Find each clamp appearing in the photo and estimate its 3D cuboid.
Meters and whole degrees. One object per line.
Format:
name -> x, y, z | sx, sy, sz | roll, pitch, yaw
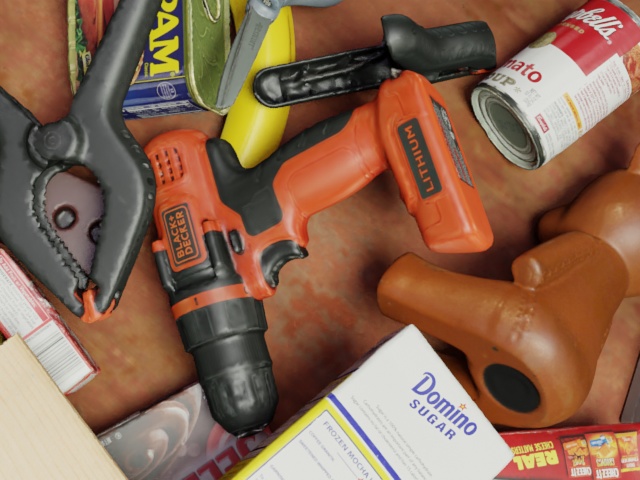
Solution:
clamp -> -0.155, -0.057, 0.596 | 0.164, 0.036, 0.210 | -5, 88, 4
clamp -> 0.044, -0.108, 0.653 | 0.171, 0.120, 0.039 | -10, 92, -53

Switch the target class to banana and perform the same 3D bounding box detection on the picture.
banana -> -0.048, -0.111, 0.675 | 0.070, 0.037, 0.198 | -8, 82, 17

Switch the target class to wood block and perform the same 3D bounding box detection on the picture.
wood block -> -0.137, 0.161, 0.554 | 0.090, 0.090, 0.206 | -38, 95, -24

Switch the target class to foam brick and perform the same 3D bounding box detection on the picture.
foam brick -> -0.151, -0.010, 0.639 | 0.078, 0.051, 0.053 | 23, 81, -5

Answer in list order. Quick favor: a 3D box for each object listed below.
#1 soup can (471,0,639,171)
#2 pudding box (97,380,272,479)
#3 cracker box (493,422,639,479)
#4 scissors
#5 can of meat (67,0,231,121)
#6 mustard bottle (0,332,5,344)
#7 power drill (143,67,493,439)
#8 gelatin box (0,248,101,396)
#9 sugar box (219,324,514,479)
soup can -> 0.156, -0.100, 0.684 | 0.102, 0.068, 0.068 | -37, 90, -10
pudding box -> -0.080, 0.138, 0.640 | 0.113, 0.039, 0.090 | -27, 90, -9
cracker box -> 0.120, 0.220, 0.621 | 0.164, 0.072, 0.214 | -1, 76, -18
scissors -> -0.017, -0.136, 0.639 | 0.096, 0.016, 0.201 | 19, 49, -26
can of meat -> -0.103, -0.123, 0.643 | 0.084, 0.057, 0.102 | -4, 83, 18
mustard bottle -> -0.226, 0.087, 0.615 | 0.096, 0.058, 0.191 | -17, 87, -11
power drill -> -0.004, 0.001, 0.597 | 0.188, 0.057, 0.184 | -21, 79, 17
gelatin box -> -0.165, 0.049, 0.621 | 0.030, 0.073, 0.089 | -37, 89, -11
sugar box -> 0.008, 0.132, 0.546 | 0.176, 0.048, 0.093 | -37, 89, -28
